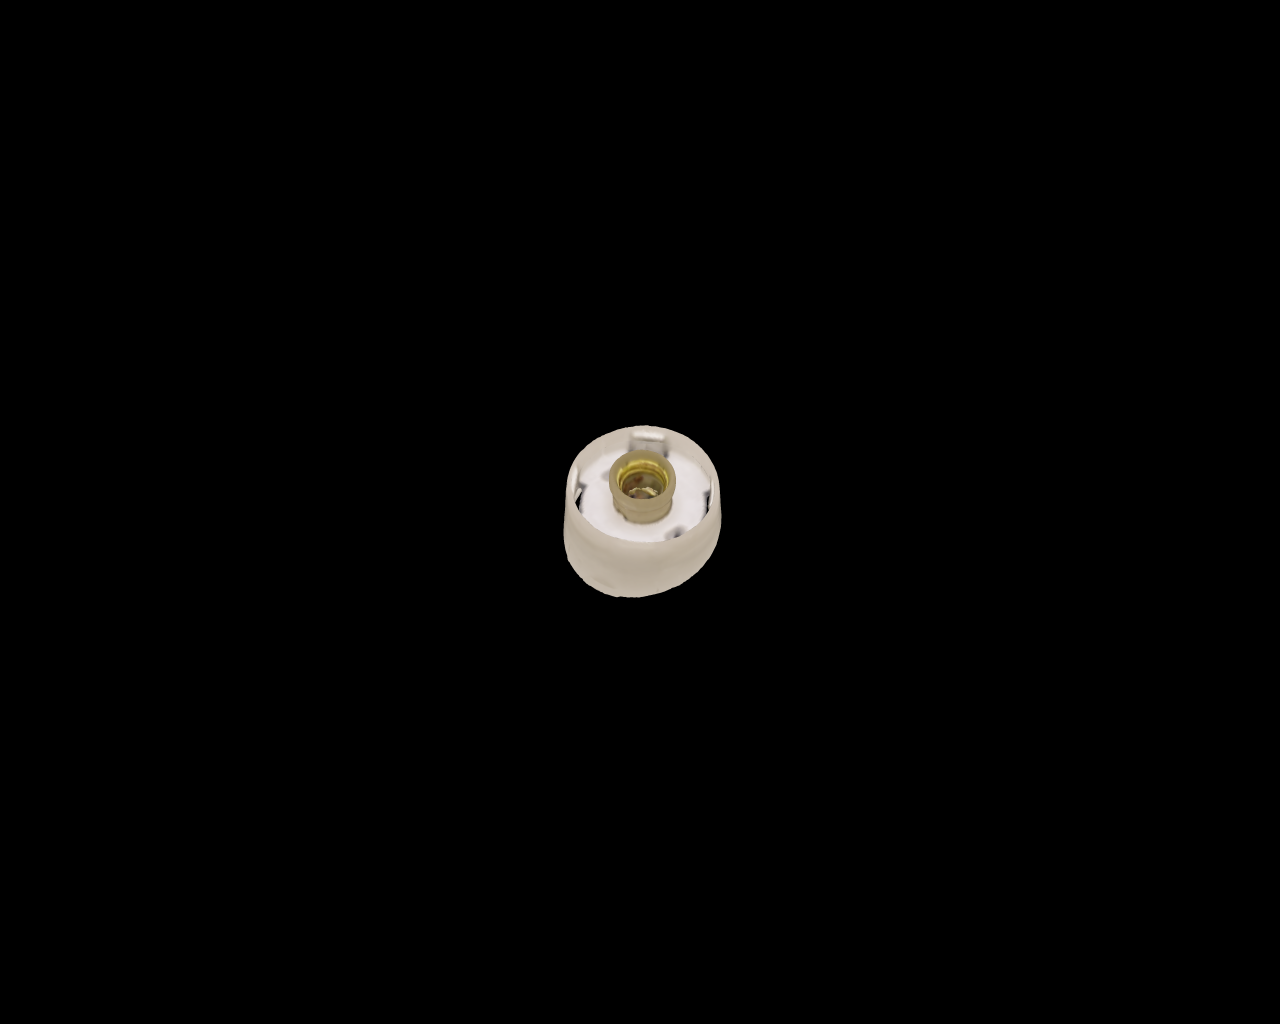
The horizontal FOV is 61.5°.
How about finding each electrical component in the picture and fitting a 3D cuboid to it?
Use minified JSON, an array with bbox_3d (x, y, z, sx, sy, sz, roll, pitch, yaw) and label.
[{"bbox_3d":[0.001,-0.003,0.650,0.099,0.099,0.064,0,-37,0],"label":"electrical component"}]
